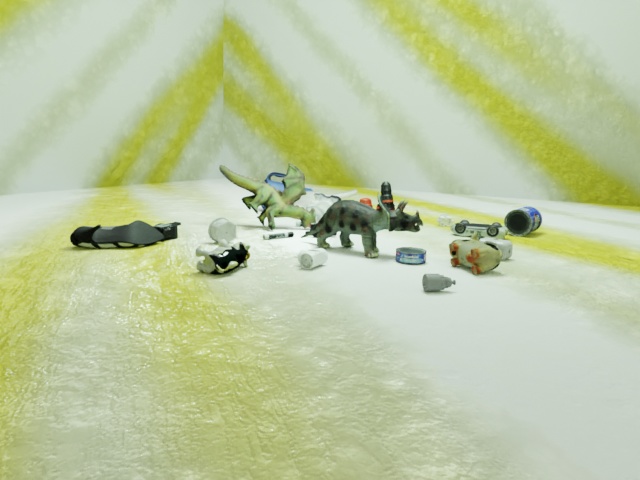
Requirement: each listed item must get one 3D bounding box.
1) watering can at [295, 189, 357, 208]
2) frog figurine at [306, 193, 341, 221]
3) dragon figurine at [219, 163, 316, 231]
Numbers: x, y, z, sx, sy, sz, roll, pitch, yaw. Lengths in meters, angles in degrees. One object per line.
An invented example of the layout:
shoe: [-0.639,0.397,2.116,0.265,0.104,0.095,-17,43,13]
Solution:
watering can: [-0.005,-0.174,2.318,0.225,0.102,0.352,13,29,39]
frog figurine: [0.006,-0.105,2.093,0.137,0.120,0.163,25,53,1]
dragon figurine: [-0.168,-0.188,1.941,0.244,0.411,0.121,-39,-1,-9]
